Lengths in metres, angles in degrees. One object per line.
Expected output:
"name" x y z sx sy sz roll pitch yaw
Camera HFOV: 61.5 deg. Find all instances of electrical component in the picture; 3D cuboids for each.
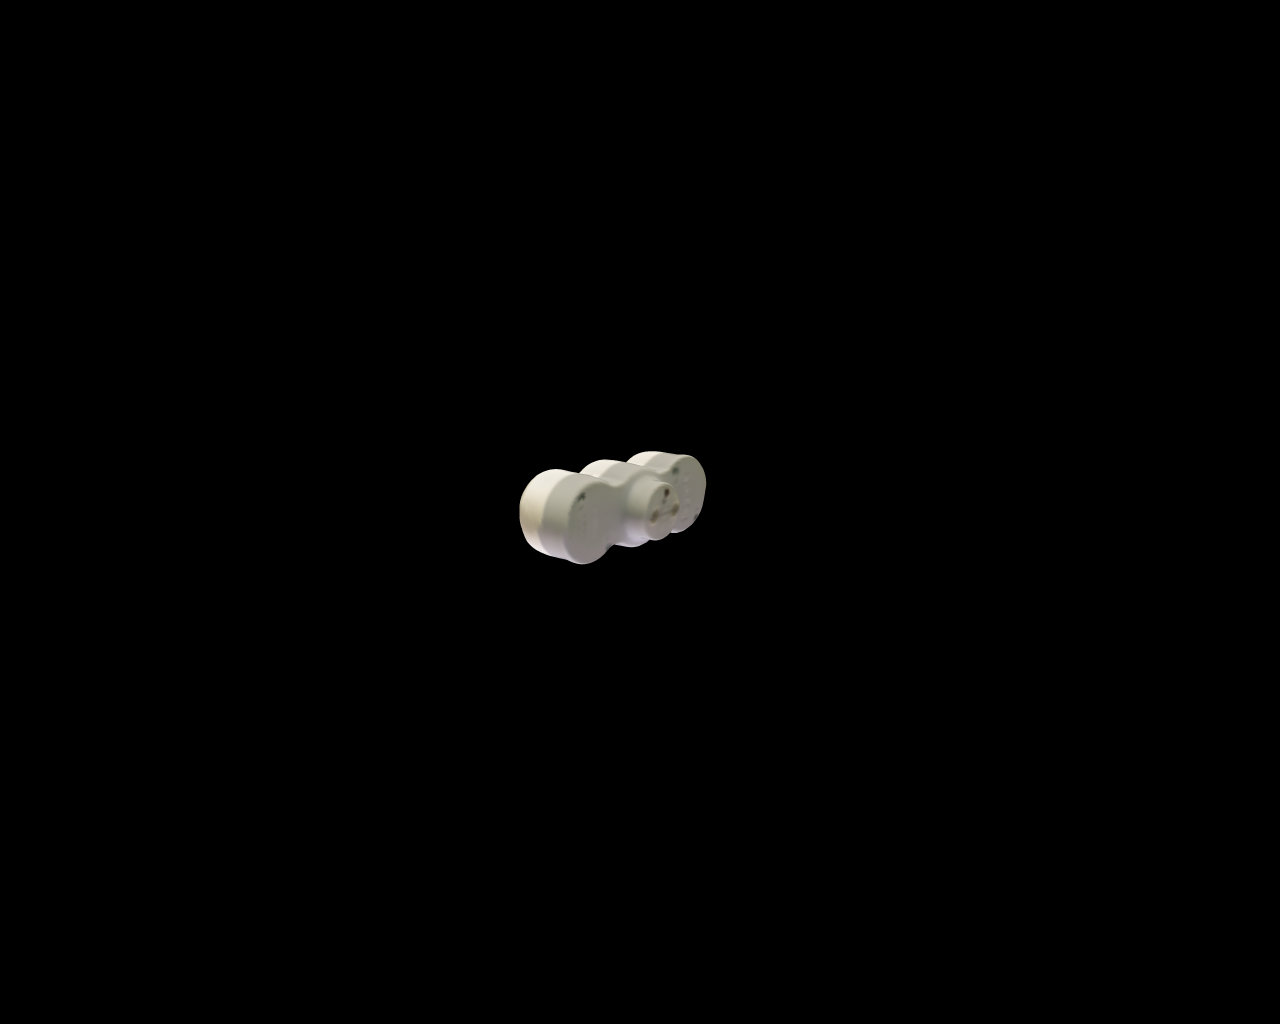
"electrical component" 0.001 -0.003 0.650 0.074 0.052 0.138 11 17 38
